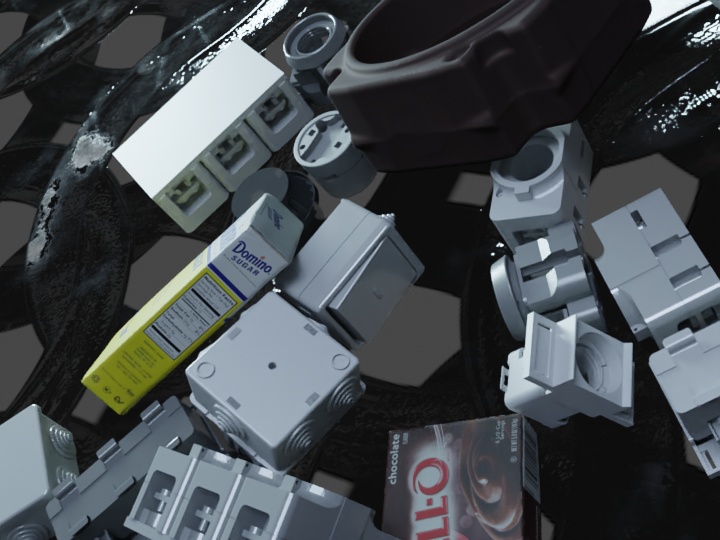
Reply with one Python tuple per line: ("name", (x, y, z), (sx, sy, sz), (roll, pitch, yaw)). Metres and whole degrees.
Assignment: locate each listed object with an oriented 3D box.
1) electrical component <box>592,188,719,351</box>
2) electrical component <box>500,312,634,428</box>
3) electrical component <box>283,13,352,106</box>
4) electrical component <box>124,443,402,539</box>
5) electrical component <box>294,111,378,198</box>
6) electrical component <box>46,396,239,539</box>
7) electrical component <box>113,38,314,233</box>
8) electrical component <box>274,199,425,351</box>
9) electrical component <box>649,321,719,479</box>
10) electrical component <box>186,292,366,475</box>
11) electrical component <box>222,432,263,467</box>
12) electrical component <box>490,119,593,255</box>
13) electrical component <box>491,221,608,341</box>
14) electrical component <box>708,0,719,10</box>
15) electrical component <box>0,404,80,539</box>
("electrical component", (0.180, 0.005, 0.651), (0.056, 0.050, 0.089), (-28, 47, 11))
("electrical component", (0.121, 0.063, 0.631), (0.064, 0.081, 0.042), (-34, 37, 48))
("electrical component", (-0.029, -0.181, 0.920), (0.078, 0.057, 0.058), (-8, 54, 28))
("electrical component", (-0.059, 0.152, 0.640), (0.150, 0.089, 0.061), (4, 68, 51))
("electrical component", (-0.017, -0.090, 0.851), (0.055, 0.047, 0.055), (-17, 50, 22))
("electrical component", (-0.151, 0.149, 0.747), (0.121, 0.063, 0.078), (-41, 46, 0))
("electrical component", (-0.124, -0.114, 0.927), (0.150, 0.061, 0.089), (-44, 46, -3))
("electrical component", (0.000, 0.000, 0.762), (0.096, 0.061, 0.061), (-50, 46, -9))
("electrical component", (0.225, 0.048, 0.581), (0.121, 0.063, 0.078), (-29, 47, 12))
("electrical component", (-0.057, 0.074, 0.720), (0.100, 0.048, 0.100), (37, 66, 21))
("electrical component", (-0.077, 0.114, 0.746), (0.035, 0.035, 0.061), (-36, 48, 5))
("electrical component", (0.124, -0.062, 0.733), (0.050, 0.055, 0.089), (-6, 55, 29))
("electrical component", (0.118, 0.012, 0.681), (0.057, 0.058, 0.078), (-19, 50, 16))
("electrical component", (0.261, -0.210, 0.765), (0.043, 0.043, 0.081), (-35, 46, 6))
("electrical component", (-0.260, 0.165, 0.815), (0.100, 0.048, 0.099), (-33, 46, 7))
